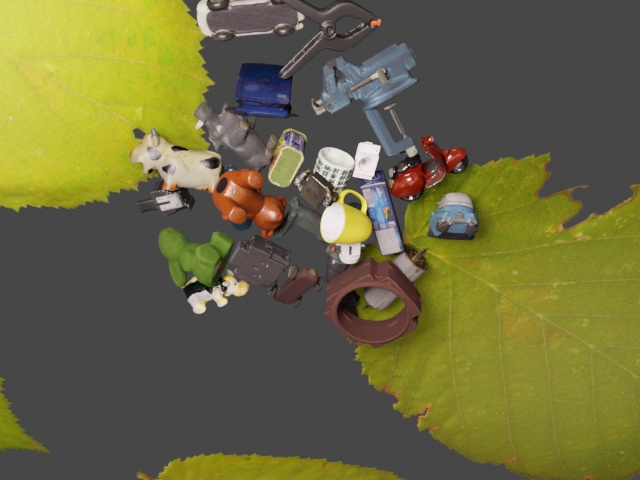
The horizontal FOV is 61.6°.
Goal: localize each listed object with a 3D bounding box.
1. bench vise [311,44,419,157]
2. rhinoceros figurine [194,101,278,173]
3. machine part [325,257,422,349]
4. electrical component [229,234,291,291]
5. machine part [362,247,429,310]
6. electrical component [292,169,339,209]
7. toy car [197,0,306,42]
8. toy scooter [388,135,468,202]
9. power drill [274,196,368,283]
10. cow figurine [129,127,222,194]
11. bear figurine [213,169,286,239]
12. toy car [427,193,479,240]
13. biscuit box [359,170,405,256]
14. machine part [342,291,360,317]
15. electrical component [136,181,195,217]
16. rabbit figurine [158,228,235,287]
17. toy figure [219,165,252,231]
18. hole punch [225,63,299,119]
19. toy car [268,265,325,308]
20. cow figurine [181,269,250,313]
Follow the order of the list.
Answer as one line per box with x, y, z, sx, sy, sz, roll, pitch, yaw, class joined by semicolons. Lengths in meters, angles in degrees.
0.109;-0.260;1.055;0.224;0.129;0.240;-30;102;0;bench vise
-0.178;-0.223;1.137;0.112;0.073;0.190;-31;122;34;rhinoceros figurine
0.127;0.156;1.299;0.201;0.087;0.201;-33;113;25;machine part
-0.155;0.054;1.340;0.134;0.058;0.114;24;121;-15;electrical component
0.189;0.099;1.351;0.079;0.079;0.243;29;122;-18;machine part
-0.011;-0.108;1.136;0.102;0.045;0.078;46;129;3;electrical component
-0.127;-0.418;0.998;0.202;0.056;0.073;-5;131;1;toy car
0.218;-0.161;1.148;0.184;0.075;0.135;-27;144;19;toy scooter
-0.003;-0.004;1.281;0.207;0.086;0.232;24;121;-11;power drill
-0.309;-0.169;1.157;0.195;0.085;0.127;5;94;-16;cow figurine
-0.134;-0.070;1.168;0.195;0.132;0.120;33;84;-41;bear figurine
0.303;-0.056;1.215;0.109;0.103;0.161;4;171;8;toy car
0.144;-0.061;1.244;0.059;0.063;0.202;-13;124;11;biscuit box
0.075;0.190;1.444;0.084;0.039;0.138;-14;123;5;machine part
-0.359;-0.094;1.244;0.119;0.048;0.074;-13;124;12;electrical component
-0.315;0.033;1.316;0.170;0.121;0.159;27;131;4;rabbit figurine
-0.190;-0.096;1.235;0.064;0.058;0.154;-27;129;-26;toy figure
-0.108;-0.292;1.058;0.142;0.116;0.092;6;118;-4;hole punch
-0.062;0.116;1.364;0.089;0.053;0.202;22;149;-16;toy car
-0.271;0.120;1.388;0.167;0.068;0.098;-20;117;14;cow figurine
